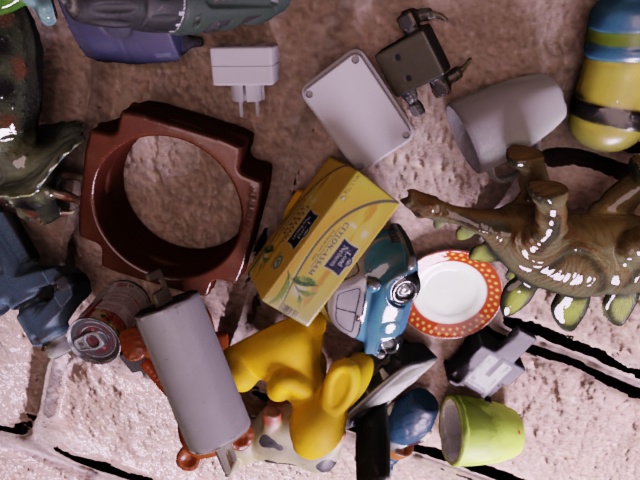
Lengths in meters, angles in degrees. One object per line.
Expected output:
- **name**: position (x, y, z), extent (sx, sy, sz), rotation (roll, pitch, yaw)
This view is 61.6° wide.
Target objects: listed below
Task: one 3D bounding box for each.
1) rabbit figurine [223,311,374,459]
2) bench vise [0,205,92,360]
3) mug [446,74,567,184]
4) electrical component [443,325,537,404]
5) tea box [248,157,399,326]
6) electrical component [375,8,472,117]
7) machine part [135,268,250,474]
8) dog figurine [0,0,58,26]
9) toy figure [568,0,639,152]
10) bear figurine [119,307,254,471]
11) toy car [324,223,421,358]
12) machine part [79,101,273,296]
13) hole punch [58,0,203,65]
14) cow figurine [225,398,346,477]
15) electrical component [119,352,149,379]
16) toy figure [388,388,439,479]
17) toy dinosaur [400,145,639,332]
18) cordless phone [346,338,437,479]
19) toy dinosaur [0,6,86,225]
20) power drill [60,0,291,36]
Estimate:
- **rabbit figurine**: position (-0.013, 0.179, 0.669), extent (0.162, 0.122, 0.173), rotation (-24, 78, 16)
- **bench vise**: position (-0.429, 0.082, 0.690), extent (0.241, 0.129, 0.223), rotation (-31, 100, -1)
- **mug**: position (0.204, -0.119, 0.569), extent (0.107, 0.081, 0.109), rotation (-27, 108, 9)
- **electrical component**: position (0.225, 0.150, 0.702), extent (0.075, 0.048, 0.119), rotation (27, 113, -7)
- **tea box**: position (-0.001, -0.002, 0.603), extent (0.068, 0.098, 0.169), rotation (36, 93, -23)
- **electrical component**: position (0.108, -0.191, 0.567), extent (0.078, 0.045, 0.102), rotation (-24, 109, 43)
- **machine part**: position (-0.143, 0.147, 0.608), extent (0.079, 0.079, 0.243), rotation (-20, 95, 14)
- **dog figurine**: position (-0.361, -0.258, 0.466), extent (0.219, 0.108, 0.191), rotation (-12, 79, -21)
- **toy figure**: position (0.299, -0.177, 0.533), extent (0.089, 0.082, 0.179), rotation (4, 124, 25)
- **bear figurine**: position (-0.165, 0.193, 0.690), extent (0.120, 0.132, 0.196), rotation (-16, 78, -5)
- **toy car**: position (0.054, 0.060, 0.642), extent (0.103, 0.109, 0.161), rotation (5, 121, -8)
- **machine part**: position (-0.167, -0.049, 0.635), extent (0.201, 0.087, 0.201), rotation (16, 113, -2)
- **hole punch**: position (-0.202, -0.239, 0.554), extent (0.142, 0.092, 0.115), rotation (0, 118, 2)
- **cow figurine**: position (-0.065, 0.286, 0.776), extent (0.195, 0.085, 0.127), rotation (12, 109, -1)
- **electrical component**: position (-0.246, 0.162, 0.763), extent (0.063, 0.021, 0.093), rotation (-14, 127, 5)
- **toy figure**: position (0.114, 0.277, 0.764), extent (0.058, 0.064, 0.154), rotation (3, 127, -37)
- **toy dinosaur**: position (0.311, 0.011, 0.584), extent (0.472, 0.105, 0.198), rotation (10, 136, -5)
- **cordless phone**: position (0.084, 0.213, 0.668), extent (0.088, 0.184, 0.146), rotation (37, 113, -15)
- **toy dinosaur**: position (-0.364, -0.196, 0.579), extent (0.192, 0.131, 0.404), rotation (-7, 106, -10)
- **power drill**: position (-0.126, -0.286, 0.470), extent (0.086, 0.232, 0.207), rotation (-9, 95, 46)
